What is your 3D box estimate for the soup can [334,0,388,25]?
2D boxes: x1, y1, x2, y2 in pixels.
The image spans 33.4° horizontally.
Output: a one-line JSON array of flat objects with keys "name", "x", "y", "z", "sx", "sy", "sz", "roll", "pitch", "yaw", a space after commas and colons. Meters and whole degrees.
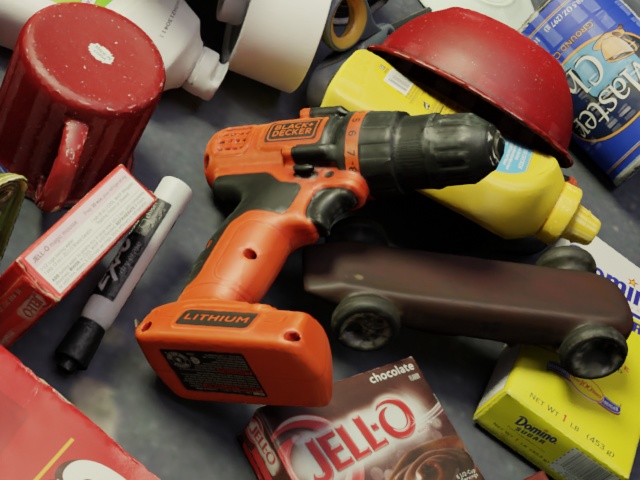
[{"name": "soup can", "x": 0.009, "y": -0.223, "z": 0.807, "sx": 0.068, "sy": 0.069, "sz": 0.102, "roll": -12, "pitch": 63, "yaw": -37}]

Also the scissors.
[{"name": "scissors", "x": 0.041, "y": -0.162, "z": 0.775, "sx": 0.016, "sy": 0.096, "sz": 0.201, "roll": 15, "pitch": 44, "yaw": 23}]

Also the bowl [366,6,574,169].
[{"name": "bowl", "x": 0.113, "y": -0.112, "z": 0.729, "sx": 0.162, "sy": 0.055, "sz": 0.162, "roll": 30, "pitch": 2, "yaw": -1}]

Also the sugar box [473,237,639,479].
[{"name": "sugar box", "x": 0.172, "y": 0.074, "z": 0.697, "sx": 0.093, "sy": 0.048, "sz": 0.176, "roll": 36, "pitch": 47, "yaw": -2}]

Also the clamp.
[{"name": "clamp", "x": 0.112, "y": -0.012, "z": 0.731, "sx": 0.171, "sy": 0.039, "sz": 0.120, "roll": -4, "pitch": 66, "yaw": -25}]

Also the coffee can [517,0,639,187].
[{"name": "coffee can", "x": 0.225, "y": -0.127, "z": 0.840, "sx": 0.140, "sy": 0.103, "sz": 0.102, "roll": 48, "pitch": 47, "yaw": 9}]

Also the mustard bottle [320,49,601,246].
[{"name": "mustard bottle", "x": 0.092, "y": -0.051, "z": 0.683, "sx": 0.191, "sy": 0.058, "sz": 0.096, "roll": 29, "pitch": 25, "yaw": 2}]

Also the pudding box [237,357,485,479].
[{"name": "pudding box", "x": 0.024, "y": 0.121, "z": 0.576, "sx": 0.113, "sy": 0.039, "sz": 0.090, "roll": -12, "pitch": 63, "yaw": -38}]

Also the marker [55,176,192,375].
[{"name": "marker", "x": -0.104, "y": 0.018, "z": 0.567, "sx": 0.020, "sy": 0.020, "sz": 0.121, "roll": 31, "pitch": 65, "yaw": -7}]

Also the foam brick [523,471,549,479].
[{"name": "foam brick", "x": 0.091, "y": 0.165, "z": 0.558, "sx": 0.051, "sy": 0.078, "sz": 0.053, "roll": -16, "pitch": 68, "yaw": -39}]

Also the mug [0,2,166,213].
[{"name": "mug", "x": -0.138, "y": -0.069, "z": 0.592, "sx": 0.093, "sy": 0.082, "sz": 0.117, "roll": 20, "pitch": 49, "yaw": -18}]

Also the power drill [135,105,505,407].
[{"name": "power drill", "x": -0.004, "y": 0.001, "z": 0.578, "sx": 0.057, "sy": 0.185, "sz": 0.187, "roll": 63, "pitch": 37, "yaw": -37}]

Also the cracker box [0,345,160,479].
[{"name": "cracker box", "x": -0.186, "y": 0.109, "z": 0.436, "sx": 0.213, "sy": 0.072, "sz": 0.164, "roll": 40, "pitch": 46, "yaw": 0}]

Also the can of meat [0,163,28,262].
[{"name": "can of meat", "x": -0.195, "y": -0.021, "z": 0.509, "sx": 0.084, "sy": 0.102, "sz": 0.057, "roll": 45, "pitch": 46, "yaw": 9}]

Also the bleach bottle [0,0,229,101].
[{"name": "bleach bottle", "x": -0.173, "y": -0.152, "z": 0.647, "sx": 0.250, "sy": 0.068, "sz": 0.102, "roll": 28, "pitch": 60, "yaw": -16}]

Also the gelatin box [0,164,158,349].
[{"name": "gelatin box", "x": -0.131, "y": 0.010, "z": 0.541, "sx": 0.030, "sy": 0.073, "sz": 0.089, "roll": 45, "pitch": 45, "yaw": -9}]
